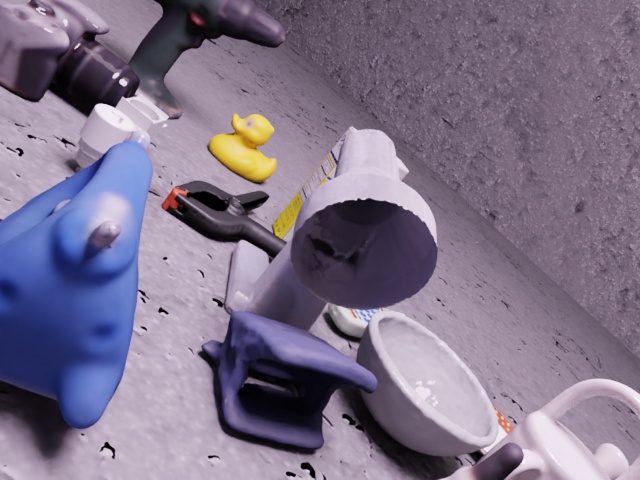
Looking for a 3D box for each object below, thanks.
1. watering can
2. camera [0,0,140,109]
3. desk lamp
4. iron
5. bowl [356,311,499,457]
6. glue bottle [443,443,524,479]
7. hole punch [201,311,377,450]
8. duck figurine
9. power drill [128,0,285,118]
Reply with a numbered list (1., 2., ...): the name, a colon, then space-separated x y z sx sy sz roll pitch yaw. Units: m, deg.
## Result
1. watering can: 0.217 0.204 0.514 0.100 0.194 0.173 49 21 25
2. camera: -0.280 -0.208 0.652 0.137 0.100 0.143 36 19 -12
3. desk lamp: 0.005 0.002 0.541 0.118 0.213 0.203 32 20 -21
4. iron: -0.153 -0.011 0.385 0.119 0.141 0.258 31 21 -24
5. bowl: 0.094 0.155 0.578 0.168 0.074 0.167 35 20 -14
6. glue bottle: 0.046 0.167 0.312 0.037 0.173 0.078 49 21 25
7. hole punch: -0.025 0.098 0.460 0.109 0.091 0.101 26 23 -34
8. duck figurine: -0.103 -0.145 0.863 0.105 0.086 0.077 34 20 -17
9. power drill: -0.191 -0.286 0.825 0.229 0.208 0.076 39 19 -2
